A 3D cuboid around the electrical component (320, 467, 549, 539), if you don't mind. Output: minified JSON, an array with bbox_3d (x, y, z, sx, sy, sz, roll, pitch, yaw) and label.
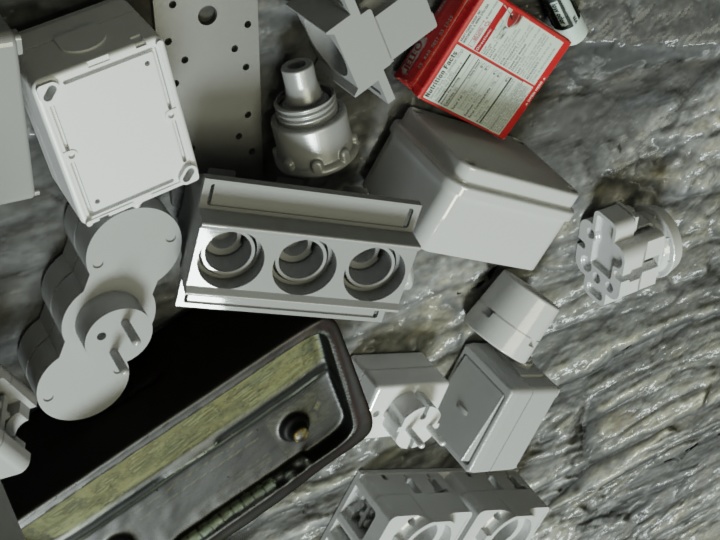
[{"bbox_3d":[0.062,0.225,0.894,0.186,0.060,0.105,8,118,-41],"label":"electrical component"}]

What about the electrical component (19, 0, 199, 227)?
[{"bbox_3d":[-0.122,-0.072,0.514,0.062,0.061,0.096,-26,135,-18],"label":"electrical component"}]

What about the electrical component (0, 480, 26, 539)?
[{"bbox_3d":[-0.224,0.058,0.449,0.060,0.186,0.105,-45,138,2],"label":"electrical component"}]

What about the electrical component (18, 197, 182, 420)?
[{"bbox_3d":[-0.134,0.025,0.573,0.052,0.073,0.138,6,119,-39],"label":"electrical component"}]

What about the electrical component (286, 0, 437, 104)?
[{"bbox_3d":[0.003,-0.134,0.572,0.064,0.042,0.081,-37,138,-9],"label":"electrical component"}]

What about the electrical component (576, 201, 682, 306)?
[{"bbox_3d":[0.203,-0.016,0.807,0.057,0.058,0.078,-19,132,-20],"label":"electrical component"}]

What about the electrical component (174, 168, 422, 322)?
[{"bbox_3d":[-0.037,-0.016,0.597,0.121,0.063,0.078,6,121,-22],"label":"electrical component"}]

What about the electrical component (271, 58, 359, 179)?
[{"bbox_3d":[-0.028,-0.084,0.588,0.048,0.048,0.062,-26,128,-18],"label":"electrical component"}]

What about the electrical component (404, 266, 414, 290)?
[{"bbox_3d":[0.000,0.000,0.678,0.062,0.048,0.048,-24,135,-10],"label":"electrical component"}]

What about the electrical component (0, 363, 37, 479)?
[{"bbox_3d":[-0.221,0.080,0.548,0.089,0.050,0.055,-17,139,12],"label":"electrical component"}]

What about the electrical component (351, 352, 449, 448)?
[{"bbox_3d":[0.031,0.099,0.756,0.066,0.076,0.047,1,122,-37],"label":"electrical component"}]

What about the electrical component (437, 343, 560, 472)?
[{"bbox_3d":[0.100,0.099,0.820,0.061,0.061,0.096,4,121,-39],"label":"electrical component"}]

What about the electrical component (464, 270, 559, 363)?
[{"bbox_3d":[0.111,0.033,0.781,0.055,0.055,0.047,27,101,-46],"label":"electrical component"}]

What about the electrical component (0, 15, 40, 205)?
[{"bbox_3d":[-0.182,-0.078,0.463,0.061,0.061,0.096,-16,132,-26],"label":"electrical component"}]

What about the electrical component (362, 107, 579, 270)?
[{"bbox_3d":[0.069,-0.050,0.664,0.113,0.078,0.057,9,121,-41],"label":"electrical component"}]
